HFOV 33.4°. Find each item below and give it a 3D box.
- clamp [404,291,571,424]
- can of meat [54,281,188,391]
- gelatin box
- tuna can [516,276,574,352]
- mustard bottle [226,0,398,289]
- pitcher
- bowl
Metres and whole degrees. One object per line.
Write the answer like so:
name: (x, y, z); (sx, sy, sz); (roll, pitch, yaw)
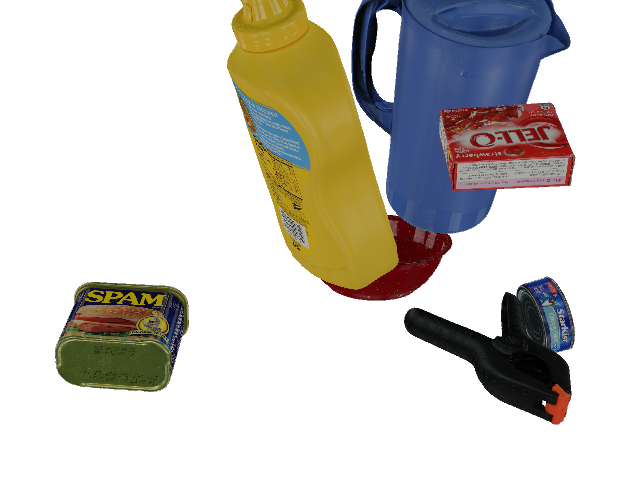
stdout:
clamp: (0.167, 0.096, 0.933); (0.120, 0.039, 0.172); (-19, 39, -29)
can of meat: (-0.169, 0.082, 0.913); (0.102, 0.057, 0.084); (3, 29, 1)
gelatin box: (0.137, -0.071, 0.792); (0.089, 0.030, 0.073); (-3, 38, 0)
tuna can: (0.252, 0.086, 1.203); (0.033, 0.086, 0.086); (-15, 2, -8)
mustard bottle: (-0.011, -0.066, 0.618); (0.058, 0.191, 0.096); (-31, 40, -15)
pitcher: (0.117, -0.127, 0.995); (0.144, 0.243, 0.149); (-18, 50, -23)
bowl: (0.054, 0.021, 1.105); (0.162, 0.055, 0.162); (1, 18, -1)
